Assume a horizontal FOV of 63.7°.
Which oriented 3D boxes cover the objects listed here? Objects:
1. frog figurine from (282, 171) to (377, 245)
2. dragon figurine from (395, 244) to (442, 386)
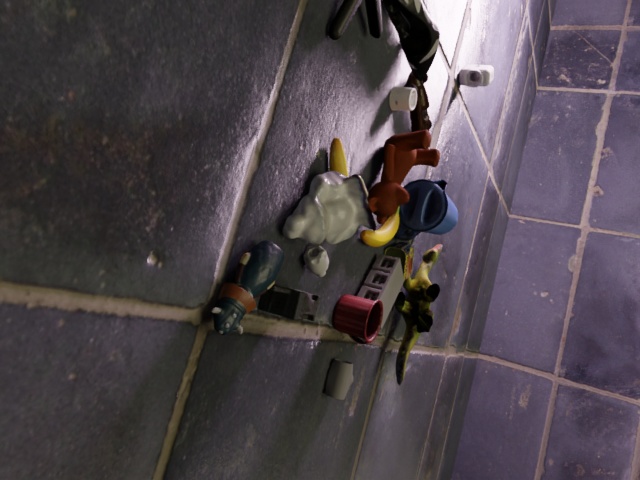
[{"bbox_3d":[0.003,-0.045,0.898,0.160,0.125,0.134,-24,139,-14],"label":"frog figurine"},{"bbox_3d":[0.283,0.202,1.485,0.240,0.122,0.413,35,70,-69],"label":"dragon figurine"}]
